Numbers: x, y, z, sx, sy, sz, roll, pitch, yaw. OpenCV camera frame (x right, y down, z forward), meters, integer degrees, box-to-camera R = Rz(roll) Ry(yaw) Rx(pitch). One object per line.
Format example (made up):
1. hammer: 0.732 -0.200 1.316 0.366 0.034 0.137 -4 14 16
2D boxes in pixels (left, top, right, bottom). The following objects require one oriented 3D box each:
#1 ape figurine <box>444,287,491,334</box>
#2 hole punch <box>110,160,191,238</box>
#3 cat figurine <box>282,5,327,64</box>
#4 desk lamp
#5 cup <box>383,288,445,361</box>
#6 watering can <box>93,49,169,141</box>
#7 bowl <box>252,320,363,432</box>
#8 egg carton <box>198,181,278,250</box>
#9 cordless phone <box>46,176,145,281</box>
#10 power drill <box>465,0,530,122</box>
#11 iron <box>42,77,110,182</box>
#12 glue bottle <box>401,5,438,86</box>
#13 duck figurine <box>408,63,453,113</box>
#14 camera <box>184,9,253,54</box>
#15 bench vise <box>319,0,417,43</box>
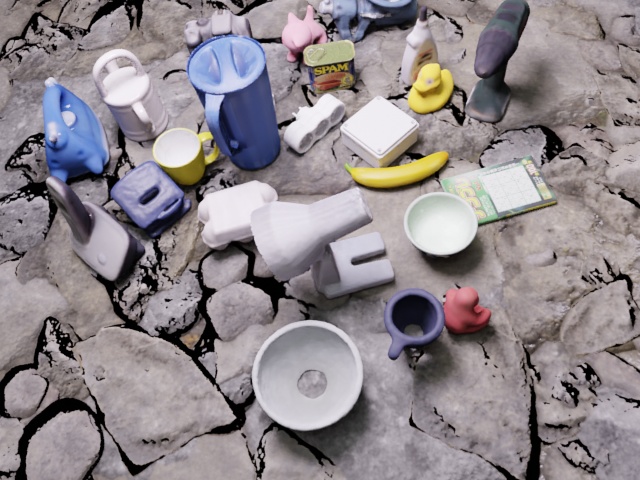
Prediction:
1. ape figurine: 0.228 0.104 0.898 0.076 0.092 0.077 -31 63 -10
2. hole punch: -0.310 -0.077 1.058 0.101 0.091 0.109 39 72 23
3. cat figurine: -0.038 -0.436 1.207 0.067 0.118 0.128 17 65 15
4. desk lamp: 0.008 0.003 0.908 0.203 0.214 0.118 -16 61 -2
5. cup: 0.138 0.144 0.885 0.091 0.095 0.118 25 67 19
6. watering can: -0.383 -0.296 1.126 0.172 0.194 0.101 30 69 20
7. bowl: -0.015 0.213 0.877 0.167 0.075 0.167 -3 61 5
8. egg carton: -0.144 -0.044 1.034 0.150 0.069 0.107 -18 61 -3
9. cordless phone: -0.395 -0.023 0.984 0.147 0.185 0.094 31 69 21
10. power drill: 0.322 -0.320 1.051 0.075 0.209 0.230 19 65 16
11. iron: -0.511 -0.240 1.140 0.118 0.141 0.258 -20 61 -4
12. glue bottle: 0.197 -0.384 1.120 0.078 0.173 0.037 -34 63 -12
13. duck figurine: 0.220 -0.311 1.128 0.105 0.086 0.077 -39 64 -14
14. camera: -0.218 -0.414 1.225 0.143 0.101 0.137 -7 61 3
15. bench vise: 0.106 -0.516 1.175 0.207 0.220 0.121 -32 63 -11
